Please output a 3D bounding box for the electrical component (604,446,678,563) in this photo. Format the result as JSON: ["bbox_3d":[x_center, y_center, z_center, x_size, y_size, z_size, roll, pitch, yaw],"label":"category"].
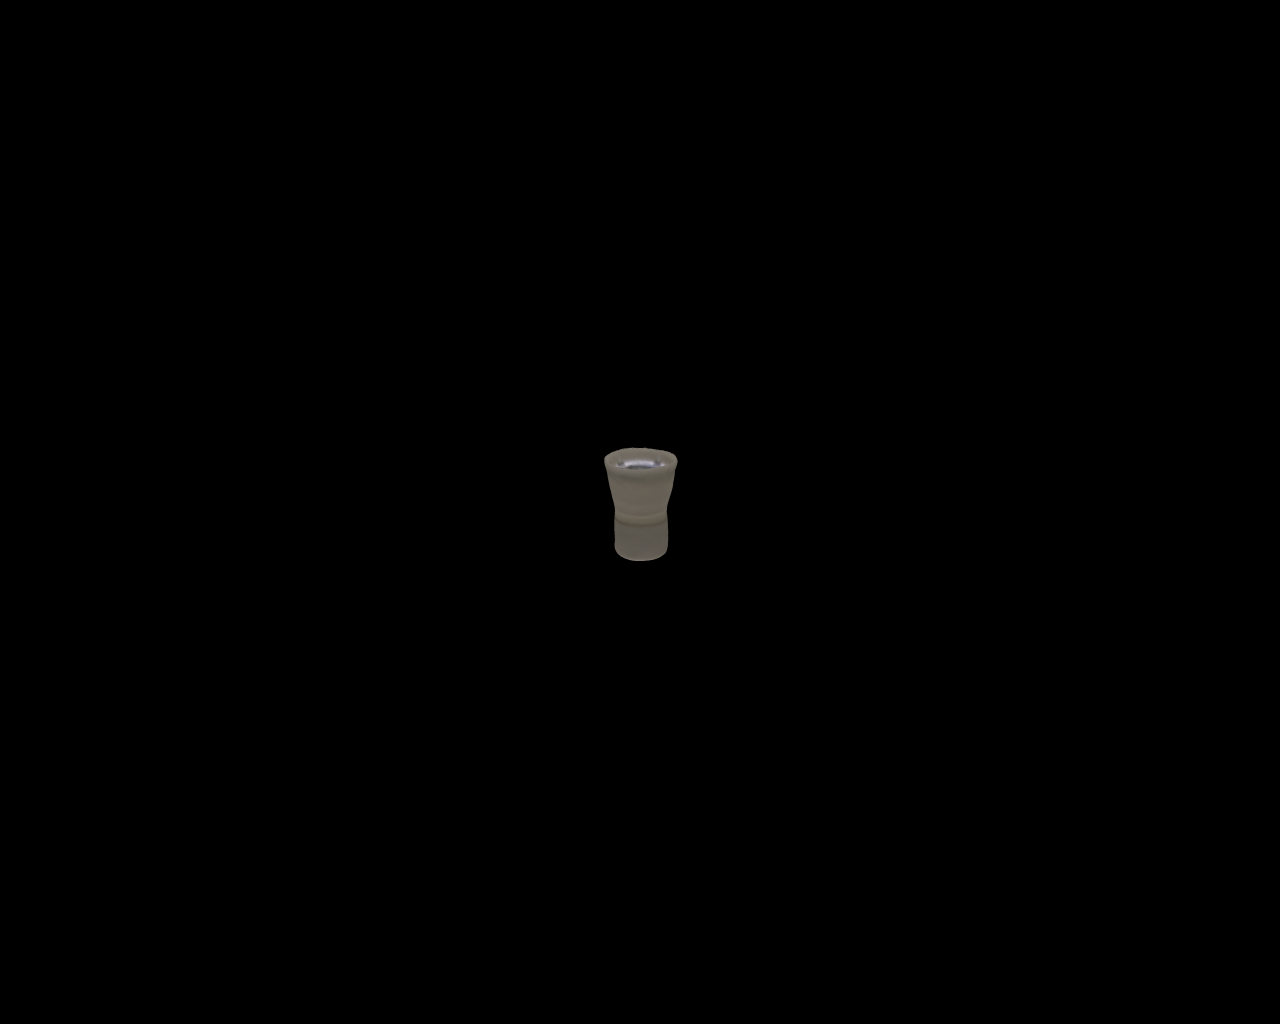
[{"bbox_3d":[0.001,-0.003,0.650,0.044,0.065,0.044,0,23,0],"label":"electrical component"}]
